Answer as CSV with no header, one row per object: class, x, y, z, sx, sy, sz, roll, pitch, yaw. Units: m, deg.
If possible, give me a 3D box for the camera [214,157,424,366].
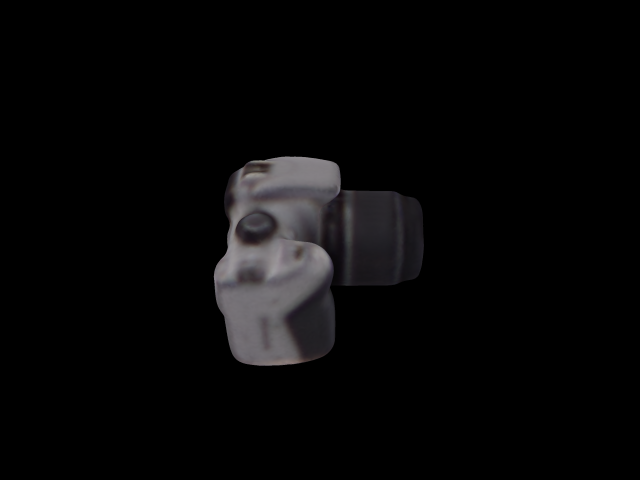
camera,0.004,0.001,0.400,0.137,0.101,0.143,0,39,0
